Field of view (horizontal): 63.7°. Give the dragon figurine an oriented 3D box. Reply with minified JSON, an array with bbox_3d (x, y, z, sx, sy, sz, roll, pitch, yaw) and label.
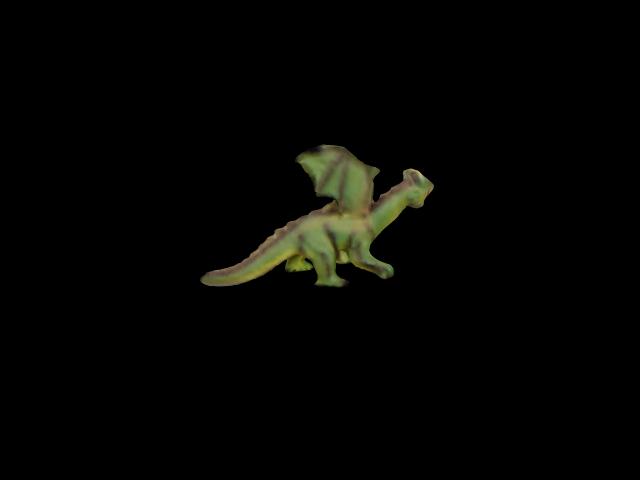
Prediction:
[{"bbox_3d":[0.003,-0.043,0.850,0.411,0.238,0.124,-7,25,-14],"label":"dragon figurine"}]
